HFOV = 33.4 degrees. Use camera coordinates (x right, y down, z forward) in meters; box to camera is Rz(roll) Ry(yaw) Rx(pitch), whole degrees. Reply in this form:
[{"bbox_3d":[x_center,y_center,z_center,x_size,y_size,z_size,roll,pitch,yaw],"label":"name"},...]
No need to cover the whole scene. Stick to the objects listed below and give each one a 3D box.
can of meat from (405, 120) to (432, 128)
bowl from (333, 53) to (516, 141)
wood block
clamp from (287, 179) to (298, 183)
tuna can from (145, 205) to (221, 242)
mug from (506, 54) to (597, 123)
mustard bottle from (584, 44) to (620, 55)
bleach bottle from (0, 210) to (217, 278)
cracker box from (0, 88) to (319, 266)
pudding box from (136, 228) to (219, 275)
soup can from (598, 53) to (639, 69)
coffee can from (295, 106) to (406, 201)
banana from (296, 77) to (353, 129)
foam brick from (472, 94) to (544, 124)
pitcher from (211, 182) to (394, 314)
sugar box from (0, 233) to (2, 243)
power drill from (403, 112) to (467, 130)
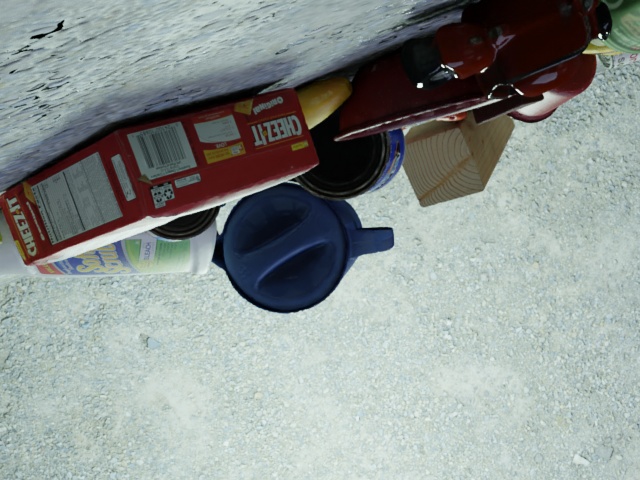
[{"bbox_3d":[0.120,-0.153,1.103,0.084,0.057,0.102,-17,-179,9],"label":"can of meat"},{"bbox_3d":[0.083,-0.129,0.903,0.162,0.055,0.162,-14,-177,0],"label":"bowl"},{"bbox_3d":[0.182,-0.134,1.397,0.091,0.090,0.205,-16,-159,28],"label":"wood block"},{"bbox_3d":[-0.063,-0.090,1.332,0.164,0.036,0.210,7,-174,-15],"label":"clamp"},{"bbox_3d":[-0.136,-0.041,0.993,0.086,0.086,0.034,-20,-177,-18],"label":"tuna can"},{"bbox_3d":[0.238,-0.186,1.108,0.117,0.093,0.082,-53,-172,-20],"label":"mug"},{"bbox_3d":[0.283,-0.208,1.014,0.096,0.058,0.191,-20,-178,19],"label":"mustard bottle"},{"bbox_3d":[-0.231,0.001,1.032,0.250,0.068,0.103,-7,150,-18],"label":"bleach bottle"},{"bbox_3d":[-0.130,-0.046,0.840,0.163,0.072,0.214,-21,-177,-39],"label":"cracker box"},{"bbox_3d":[-0.163,0.003,1.174,0.090,0.039,0.114,-20,174,-14],"label":"pudding box"},{"bbox_3d":[0.347,-0.230,1.140,0.102,0.068,0.068,-19,-178,3],"label":"soup can"},{"bbox_3d":[0.029,-0.094,1.076,0.103,0.103,0.140,-20,-179,12],"label":"coffee can"},{"bbox_3d":[-0.040,-0.103,0.939,0.069,0.037,0.198,-41,-168,-23],"label":"banana"},{"bbox_3d":[0.164,-0.154,0.986,0.053,0.078,0.051,-19,180,36],"label":"foam brick"},{"bbox_3d":[-0.008,0.001,1.182,0.145,0.149,0.242,-51,175,9],"label":"pitcher"},{"bbox_3d":[-0.332,0.013,0.845,0.093,0.048,0.177,-21,-179,-40],"label":"sugar box"},{"bbox_3d":[0.074,-0.142,1.272,0.188,0.057,0.184,-17,-174,18],"label":"power drill"}]
